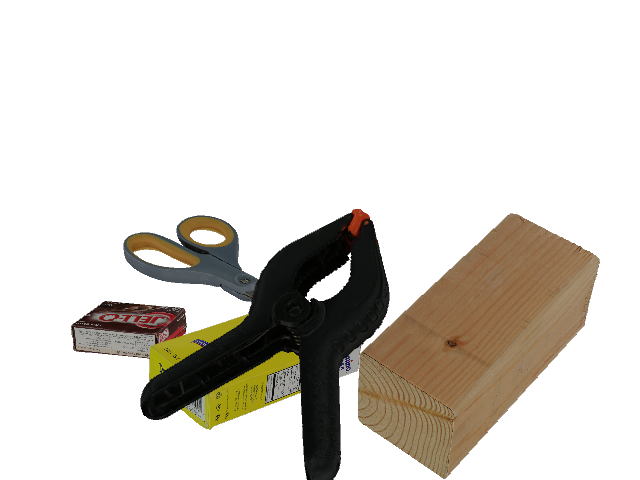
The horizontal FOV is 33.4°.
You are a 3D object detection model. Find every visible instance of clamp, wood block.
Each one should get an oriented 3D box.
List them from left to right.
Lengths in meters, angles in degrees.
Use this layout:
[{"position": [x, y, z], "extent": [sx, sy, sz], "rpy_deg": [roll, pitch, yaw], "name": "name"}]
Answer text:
[{"position": [-0.006, 0.057, 0.593], "extent": [0.120, 0.171, 0.039], "rpy_deg": [29, -25, 25], "name": "clamp"}, {"position": [0.130, 0.079, 0.870], "extent": [0.091, 0.090, 0.205], "rpy_deg": [31, 52, 29], "name": "wood block"}]

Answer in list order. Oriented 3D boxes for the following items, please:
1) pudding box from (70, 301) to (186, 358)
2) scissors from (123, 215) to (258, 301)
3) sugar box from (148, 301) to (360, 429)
[{"position": [-0.230, 0.107, 1.291], "extent": [0.114, 0.039, 0.090], "rpy_deg": [2, 15, 15], "name": "pudding box"}, {"position": [-0.052, 0.023, 0.791], "extent": [0.202, 0.016, 0.096], "rpy_deg": [17, 34, 22], "name": "scissors"}, {"position": [-0.057, 0.107, 0.973], "extent": [0.175, 0.048, 0.093], "rpy_deg": [-19, 36, -37], "name": "sugar box"}]
